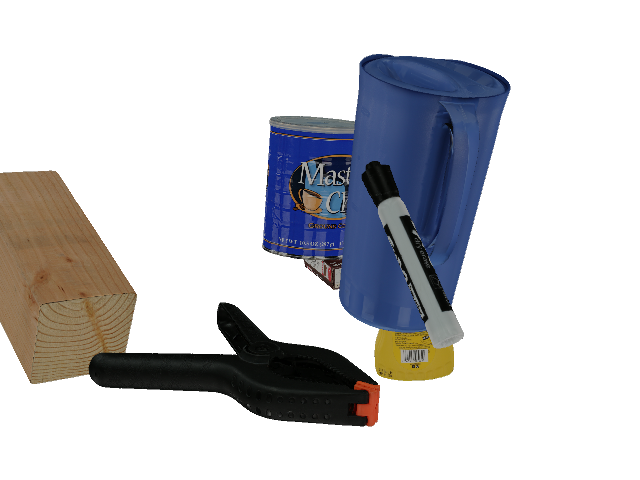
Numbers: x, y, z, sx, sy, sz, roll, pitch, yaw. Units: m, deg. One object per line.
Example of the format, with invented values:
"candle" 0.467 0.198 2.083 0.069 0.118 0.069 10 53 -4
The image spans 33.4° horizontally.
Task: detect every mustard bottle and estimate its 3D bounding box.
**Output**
"mustard bottle" 0.110 0.072 1.270 0.096 0.192 0.058 -1 23 5

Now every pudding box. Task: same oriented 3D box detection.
"pudding box" 0.045 0.025 1.486 0.113 0.039 0.090 -16 27 -23

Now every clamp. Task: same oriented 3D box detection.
"clamp" -0.044 0.094 0.808 0.210 0.036 0.164 10 19 25

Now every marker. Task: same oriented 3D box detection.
"marker" 0.052 0.006 0.627 0.020 0.121 0.020 -18 -22 -8

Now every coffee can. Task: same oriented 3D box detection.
"coffee can" -0.008 -0.058 1.145 0.103 0.140 0.103 4 12 -1

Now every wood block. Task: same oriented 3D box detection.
"wood block" -0.258 0.027 0.998 0.090 0.091 0.206 -6 38 -34

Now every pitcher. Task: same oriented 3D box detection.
"pitcher" 0.087 -0.038 0.967 0.145 0.243 0.149 20 27 26
